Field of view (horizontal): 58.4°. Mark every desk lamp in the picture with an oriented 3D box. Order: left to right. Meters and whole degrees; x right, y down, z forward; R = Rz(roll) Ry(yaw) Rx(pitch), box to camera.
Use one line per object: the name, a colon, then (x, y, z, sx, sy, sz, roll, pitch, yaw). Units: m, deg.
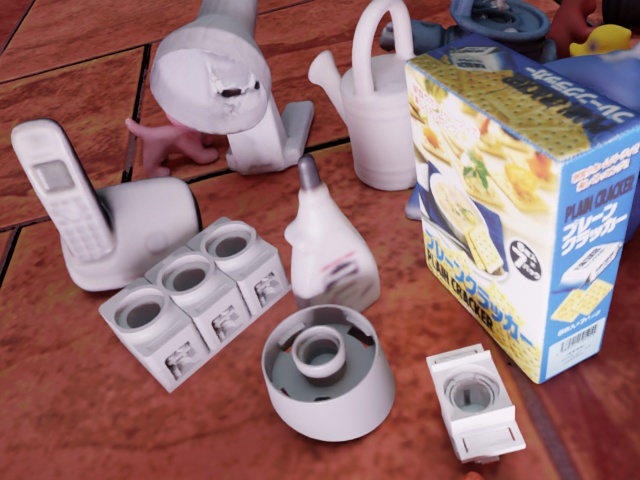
desk lamp: (-0.092, -0.178, 0.659, 0.117, 0.214, 0.203, -3, 44, 14)

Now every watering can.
watering can: (0.064, -0.158, 0.606, 0.172, 0.194, 0.101, 3, 46, 19)

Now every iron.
iron: (0.201, -0.105, 0.551, 0.258, 0.142, 0.118, -15, 42, 0)

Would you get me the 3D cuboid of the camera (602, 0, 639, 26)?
camera: (0.451, -0.341, 0.758, 0.136, 0.101, 0.143, 0, 45, 16)

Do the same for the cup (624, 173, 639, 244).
cup: (0.266, -0.042, 0.500, 0.117, 0.095, 0.091, -8, 43, 8)

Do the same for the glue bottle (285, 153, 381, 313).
glue bottle: (0.004, 0.002, 0.471, 0.078, 0.173, 0.037, -33, 45, -18)

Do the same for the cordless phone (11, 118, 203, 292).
cordless phone: (-0.206, -0.042, 0.569, 0.147, 0.185, 0.094, -13, 42, 3)

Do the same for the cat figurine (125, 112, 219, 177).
cat figurine: (-0.182, -0.153, 0.729, 0.128, 0.118, 0.067, -22, 43, -7)

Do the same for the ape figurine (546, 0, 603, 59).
ape figurine: (0.331, -0.283, 0.738, 0.076, 0.092, 0.077, -9, 43, 7)

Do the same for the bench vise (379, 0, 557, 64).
bench vise: (0.176, -0.269, 0.673, 0.207, 0.220, 0.121, -17, 42, -1)

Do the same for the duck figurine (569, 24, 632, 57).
duck figurine: (0.333, -0.203, 0.657, 0.104, 0.086, 0.077, 7, 47, 23)
